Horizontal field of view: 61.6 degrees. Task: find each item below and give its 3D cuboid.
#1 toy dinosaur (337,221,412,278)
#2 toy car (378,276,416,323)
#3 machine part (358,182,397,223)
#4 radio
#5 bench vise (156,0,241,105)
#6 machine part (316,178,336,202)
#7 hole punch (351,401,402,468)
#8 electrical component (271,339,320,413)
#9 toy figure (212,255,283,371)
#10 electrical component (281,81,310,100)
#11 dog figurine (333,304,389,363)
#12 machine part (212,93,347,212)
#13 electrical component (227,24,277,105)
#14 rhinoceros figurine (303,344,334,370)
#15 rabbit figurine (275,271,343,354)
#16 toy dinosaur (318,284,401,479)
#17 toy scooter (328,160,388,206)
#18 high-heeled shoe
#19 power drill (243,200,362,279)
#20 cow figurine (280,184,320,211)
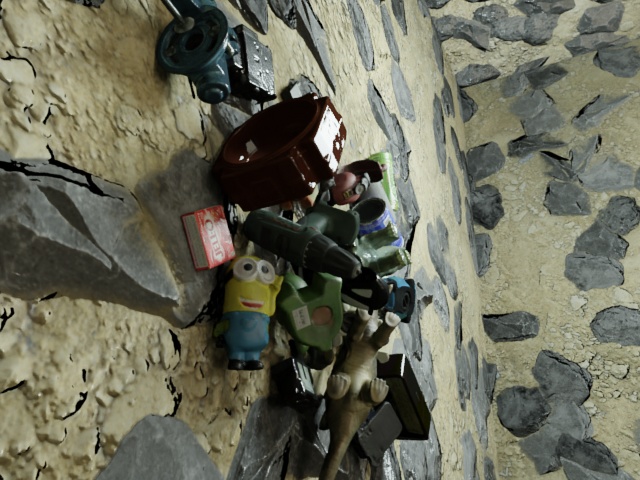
[{"bbox_3d":[0.105,0.045,1.244,0.404,0.192,0.131,34,37,-72],"label":"toy dinosaur"},{"bbox_3d":[0.156,0.137,1.263,0.161,0.103,0.109,8,86,-52],"label":"toy car"},{"bbox_3d":[0.148,-0.107,1.477,0.243,0.079,0.079,61,31,-35],"label":"machine part"},{"bbox_3d":[0.172,0.376,1.275,0.229,0.131,0.073,67,28,-27],"label":"radio"},{"bbox_3d":[-0.194,-0.330,0.796,0.240,0.129,0.223,44,43,-61],"label":"bench vise"},{"bbox_3d":[0.005,-0.120,1.177,0.139,0.039,0.084,174,-88,-83],"label":"machine part"},{"bbox_3d":[0.105,0.416,1.196,0.116,0.092,0.142,-44,127,-29],"label":"hole punch"},{"bbox_3d":[-0.048,0.238,0.954,0.074,0.048,0.119,45,17,-53],"label":"electrical component"},{"bbox_3d":[-0.117,0.110,0.828,0.082,0.089,0.180,20,65,-45],"label":"toy figure"},{"bbox_3d":[-0.045,-0.304,1.184,0.078,0.045,0.102,70,27,-24],"label":"electrical component"},{"bbox_3d":[0.095,0.196,1.249,0.190,0.121,0.172,-53,133,-76],"label":"dog figurine"},{"bbox_3d":[-0.067,-0.150,0.894,0.087,0.201,0.201,58,33,-33],"label":"machine part"},{"bbox_3d":[-0.137,-0.321,0.984,0.134,0.058,0.115,3,76,-65],"label":"electrical component"},{"bbox_3d":[0.005,0.158,1.056,0.112,0.073,0.190,56,36,-69],"label":"rhinoceros figurine"},{"bbox_3d":[-0.024,0.114,0.946,0.170,0.121,0.159,32,-32,64],"label":"rabbit figurine"},{"bbox_3d":[0.058,0.288,1.015,0.198,0.105,0.471,104,9,-60],"label":"toy dinosaur"},{"bbox_3d":[0.092,-0.147,1.308,0.075,0.135,0.184,69,28,-25],"label":"toy scooter"},{"bbox_3d":[0.020,0.053,0.968,0.086,0.249,0.145,-46,153,-21],"label":"high-heeled shoe"},{"bbox_3d":[-0.002,-0.003,0.946,0.207,0.232,0.085,-35,139,-57],"label":"power drill"},{"bbox_3d":[-0.052,-0.168,1.071,0.127,0.086,0.194,-60,137,-57],"label":"cow figurine"}]
